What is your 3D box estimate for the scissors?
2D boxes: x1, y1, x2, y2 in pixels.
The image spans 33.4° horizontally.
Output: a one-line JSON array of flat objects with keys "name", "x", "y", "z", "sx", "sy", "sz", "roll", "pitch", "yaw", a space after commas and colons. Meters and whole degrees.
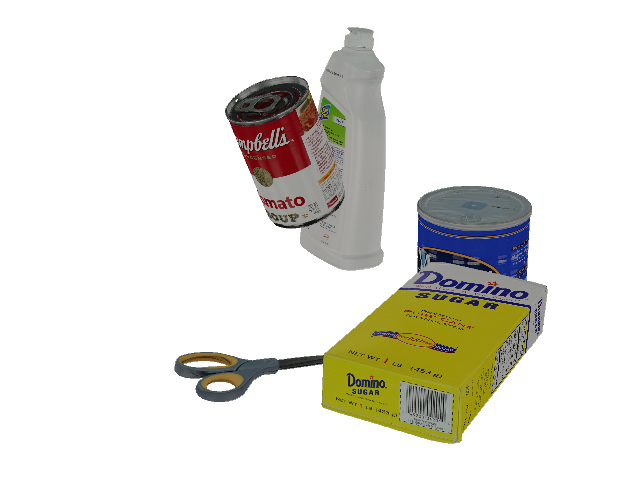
[{"name": "scissors", "x": -0.061, "y": 0.150, "z": 1.192, "sx": 0.201, "sy": 0.016, "sz": 0.096, "roll": 3, "pitch": 25, "yaw": -14}]

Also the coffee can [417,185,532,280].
[{"name": "coffee can", "x": 0.140, "y": 0.032, "z": 0.985, "sx": 0.103, "sy": 0.140, "sz": 0.103, "roll": -1, "pitch": 22, "yaw": 0}]

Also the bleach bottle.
[{"name": "bleach bottle", "x": 0.034, "y": -0.101, "z": 1.156, "sx": 0.067, "sy": 0.251, "sz": 0.103, "roll": -9, "pitch": 25, "yaw": -36}]

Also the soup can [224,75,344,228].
[{"name": "soup can", "x": -0.026, "y": -0.069, "z": 0.844, "sx": 0.068, "sy": 0.102, "sz": 0.068, "roll": -15, "pitch": 33, "yaw": 10}]

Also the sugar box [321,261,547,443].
[{"name": "sugar box", "x": 0.081, "y": 0.067, "z": 0.713, "sx": 0.093, "sy": 0.048, "sz": 0.176, "roll": 13, "pitch": 27, "yaw": 24}]
